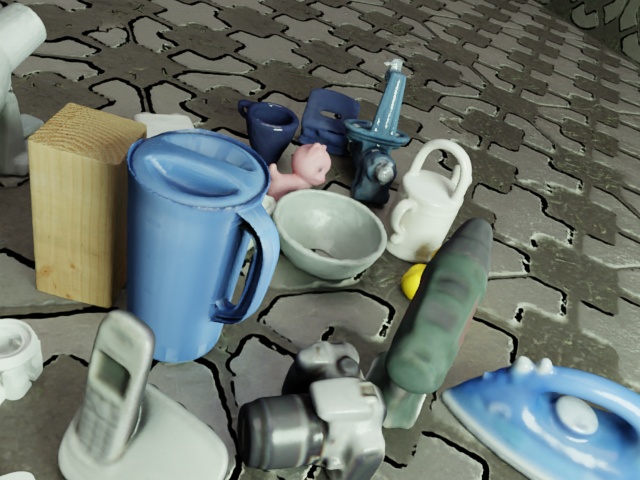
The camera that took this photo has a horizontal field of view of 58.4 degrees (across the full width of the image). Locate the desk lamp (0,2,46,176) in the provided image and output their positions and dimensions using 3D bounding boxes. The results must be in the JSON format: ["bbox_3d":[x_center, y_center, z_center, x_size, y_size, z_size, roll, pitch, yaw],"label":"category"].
[{"bbox_3d":[-0.435,-0.197,0.766,0.118,0.213,0.203,22,37,5],"label":"desk lamp"}]

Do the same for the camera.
[{"bbox_3d":[-0.013,0.172,0.582,0.137,0.101,0.143,2,40,-22],"label":"camera"}]

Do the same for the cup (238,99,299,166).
[{"bbox_3d":[-0.101,-0.184,0.993,0.117,0.095,0.092,30,39,15],"label":"cup"}]

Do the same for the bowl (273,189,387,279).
[{"bbox_3d":[0.008,0.003,0.823,0.167,0.075,0.167,12,38,-9],"label":"bowl"}]

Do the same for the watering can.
[{"bbox_3d":[0.171,-0.071,0.887,0.101,0.194,0.173,25,38,9],"label":"watering can"}]

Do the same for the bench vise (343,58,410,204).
[{"bbox_3d":[0.117,-0.184,0.984,0.122,0.220,0.207,-2,42,-25],"label":"bench vise"}]

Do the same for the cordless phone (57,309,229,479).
[{"bbox_3d":[-0.142,0.154,0.478,0.147,0.185,0.094,28,38,12],"label":"cordless phone"}]

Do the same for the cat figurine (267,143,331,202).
[{"bbox_3d":[-0.035,-0.108,0.908,0.128,0.118,0.067,-16,49,-37],"label":"cat figurine"}]

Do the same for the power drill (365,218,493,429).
[{"bbox_3d":[0.117,0.102,0.636,0.075,0.208,0.230,26,38,10],"label":"power drill"}]

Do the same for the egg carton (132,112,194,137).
[{"bbox_3d":[-0.243,-0.146,0.905,0.107,0.069,0.150,-5,43,-28],"label":"egg carton"}]

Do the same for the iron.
[{"bbox_3d":[0.280,0.196,0.645,0.258,0.141,0.119,25,37,8],"label":"iron"}]

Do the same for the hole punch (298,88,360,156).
[{"bbox_3d":[0.020,-0.229,1.105,0.108,0.091,0.101,16,37,-4],"label":"hole punch"}]

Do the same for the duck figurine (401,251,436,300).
[{"bbox_3d":[0.172,0.045,0.833,0.105,0.086,0.077,-10,46,-33],"label":"duck figurine"}]
